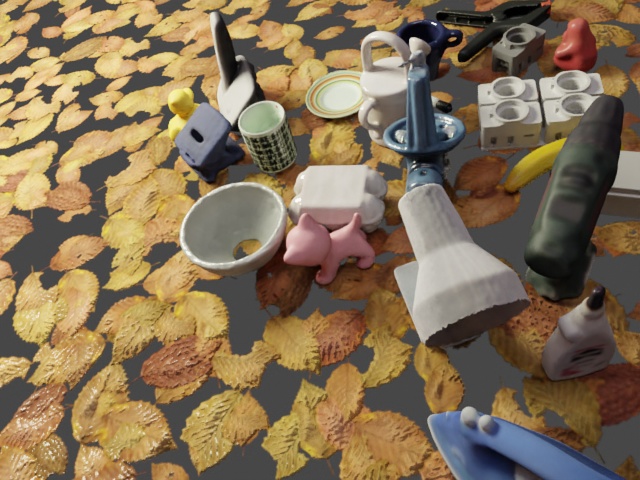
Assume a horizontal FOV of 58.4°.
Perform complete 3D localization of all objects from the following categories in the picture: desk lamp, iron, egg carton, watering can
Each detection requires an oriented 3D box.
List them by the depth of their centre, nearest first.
[{"bbox_3d":[0.212,0.230,0.568,0.257,0.142,0.119,28,65,31],"label":"iron"},{"bbox_3d":[0.149,0.048,0.677,0.118,0.214,0.203,-20,51,0],"label":"desk lamp"},{"bbox_3d":[0.028,-0.063,0.885,0.150,0.069,0.107,0,54,15],"label":"egg carton"},{"bbox_3d":[0.118,-0.258,0.930,0.100,0.194,0.173,7,56,20],"label":"watering can"}]

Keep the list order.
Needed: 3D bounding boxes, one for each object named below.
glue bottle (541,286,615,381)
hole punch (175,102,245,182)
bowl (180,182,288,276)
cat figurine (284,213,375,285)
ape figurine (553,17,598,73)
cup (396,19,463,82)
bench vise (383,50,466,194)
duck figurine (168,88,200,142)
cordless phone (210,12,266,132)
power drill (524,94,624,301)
[{"bbox_3d":[0.289,0.100,0.626,0.078,0.173,0.037,-19,51,1],"label":"glue bottle"},{"bbox_3d":[-0.203,-0.175,1.018,0.101,0.091,0.108,-38,53,-14],"label":"hole punch"},{"bbox_3d":[-0.124,-0.005,0.878,0.167,0.075,0.167,-7,52,10],"label":"bowl"},{"bbox_3d":[0.007,0.003,0.810,0.128,0.118,0.067,-25,51,-4],"label":"cat figurine"},{"bbox_3d":[0.435,-0.335,0.970,0.078,0.092,0.076,-20,51,0],"label":"ape figurine"},{"bbox_3d":[0.198,-0.335,1.031,0.117,0.095,0.091,-3,53,13],"label":"cup"},{"bbox_3d":[0.158,-0.141,0.814,0.121,0.220,0.207,-16,51,3],"label":"bench vise"},{"bbox_3d":[-0.260,-0.242,1.087,0.077,0.086,0.104,4,55,18],"label":"duck figurine"},{"bbox_3d":[-0.164,-0.306,1.047,0.094,0.185,0.147,-22,51,-2],"label":"cordless phone"},{"bbox_3d":[0.307,-0.031,0.698,0.075,0.209,0.230,17,60,26],"label":"power drill"}]
